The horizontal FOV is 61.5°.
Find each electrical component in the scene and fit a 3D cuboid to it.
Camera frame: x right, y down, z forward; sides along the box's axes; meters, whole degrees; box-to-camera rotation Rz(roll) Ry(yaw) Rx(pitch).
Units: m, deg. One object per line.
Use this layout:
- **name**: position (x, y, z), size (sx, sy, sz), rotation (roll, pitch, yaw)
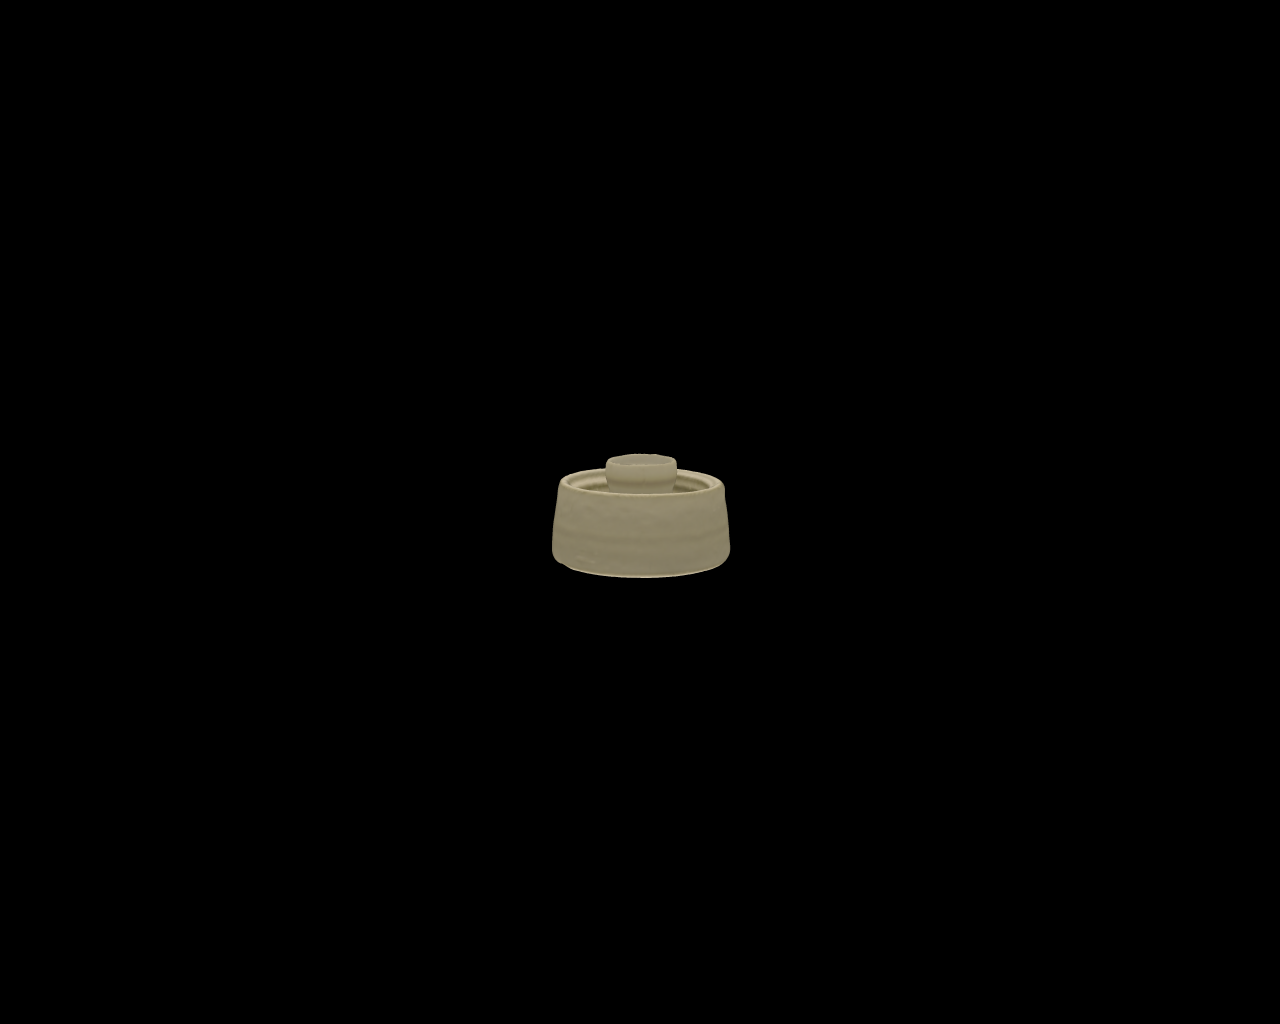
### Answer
- **electrical component**: position (0.001, -0.003, 0.650), size (0.108, 0.060, 0.108), rotation (0, 11, 0)
